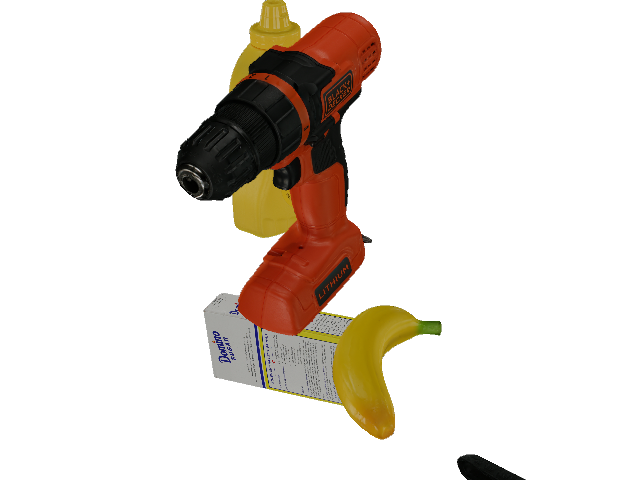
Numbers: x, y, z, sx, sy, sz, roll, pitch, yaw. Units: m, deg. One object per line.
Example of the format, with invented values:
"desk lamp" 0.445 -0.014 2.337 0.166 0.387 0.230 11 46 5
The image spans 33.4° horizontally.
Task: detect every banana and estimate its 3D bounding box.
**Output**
"banana" 0.044 0.091 0.826 0.070 0.037 0.197 7 22 15

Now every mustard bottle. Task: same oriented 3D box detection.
"mustard bottle" -0.035 -0.105 0.887 0.058 0.192 0.096 21 36 34

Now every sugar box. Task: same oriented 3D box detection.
"sugar box" -0.033 0.115 1.125 0.176 0.093 0.048 11 34 25

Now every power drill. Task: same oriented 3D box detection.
"power drill" -0.021 -0.030 0.679 0.057 0.188 0.184 24 47 24

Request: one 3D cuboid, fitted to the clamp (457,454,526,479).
"clamp" 0.194 0.242 0.858 0.210 0.036 0.164 1 34 24
